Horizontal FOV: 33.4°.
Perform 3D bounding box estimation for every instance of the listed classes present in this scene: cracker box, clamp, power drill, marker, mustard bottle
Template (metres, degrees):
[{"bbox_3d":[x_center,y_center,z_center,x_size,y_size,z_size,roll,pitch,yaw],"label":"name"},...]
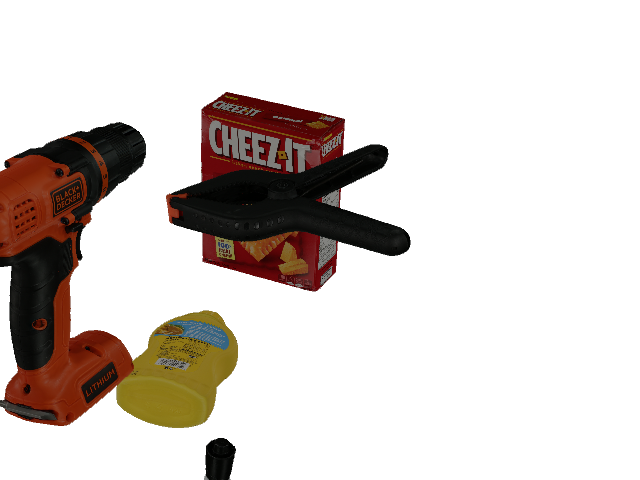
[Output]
[{"bbox_3d":[-0.062,-0.057,1.304,0.164,0.214,0.072,15,32,21],"label":"cracker box"},{"bbox_3d":[-0.027,-0.039,0.938,0.210,0.036,0.164,0,32,4],"label":"clamp"},{"bbox_3d":[-0.177,0.020,0.756,0.057,0.188,0.184,8,24,24],"label":"power drill"},{"bbox_3d":[-0.070,0.177,0.696,0.020,0.121,0.020,7,31,-4],"label":"marker"},{"bbox_3d":[-0.139,0.124,1.130,0.096,0.058,0.191,9,24,8],"label":"mustard bottle"}]
